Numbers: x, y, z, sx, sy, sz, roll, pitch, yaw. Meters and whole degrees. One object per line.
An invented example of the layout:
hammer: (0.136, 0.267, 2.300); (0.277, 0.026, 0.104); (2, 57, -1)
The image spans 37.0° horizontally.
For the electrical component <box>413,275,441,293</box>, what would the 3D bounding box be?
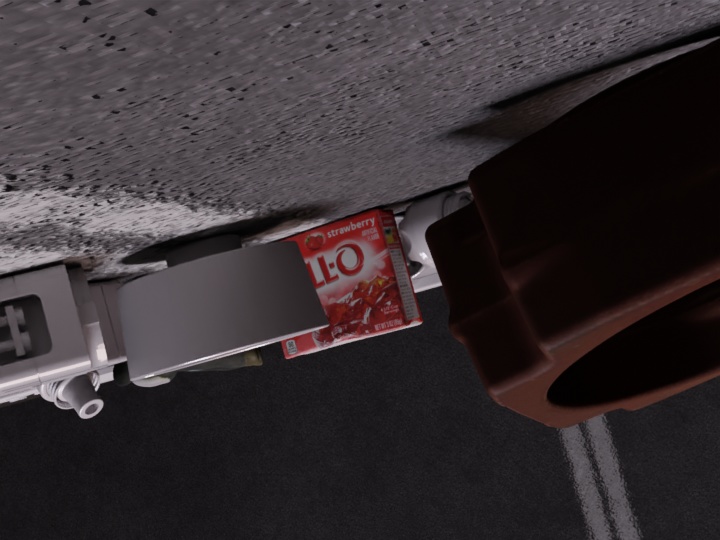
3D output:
electrical component: (0.036, -0.002, 0.951); (0.083, 0.047, 0.075); (-16, 177, -4)

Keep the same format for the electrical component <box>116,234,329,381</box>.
electrical component: (-0.076, 0.015, 0.569); (0.108, 0.060, 0.108); (-16, 177, -1)

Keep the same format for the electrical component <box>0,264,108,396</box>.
electrical component: (-0.158, 0.030, 0.527); (0.056, 0.050, 0.089); (-15, 177, -17)

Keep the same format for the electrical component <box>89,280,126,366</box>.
electrical component: (-0.178, 0.039, 0.607); (0.066, 0.047, 0.077); (-17, 177, 25)

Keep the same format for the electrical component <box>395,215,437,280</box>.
electrical component: (0.030, -0.013, 0.754); (0.079, 0.043, 0.077); (-17, 177, 30)

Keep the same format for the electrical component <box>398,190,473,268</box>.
electrical component: (0.058, -0.028, 0.644); (0.062, 0.043, 0.043); (-19, 176, 36)

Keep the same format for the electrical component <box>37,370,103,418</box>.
electrical component: (-0.193, 0.071, 0.715); (0.048, 0.062, 0.048); (-31, 147, -23)

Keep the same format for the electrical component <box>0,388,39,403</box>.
electrical component: (-0.267, 0.073, 0.764); (0.100, 0.048, 0.100); (-14, 177, -40)

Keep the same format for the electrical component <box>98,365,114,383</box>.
electrical component: (-0.193, 0.060, 0.868); (0.080, 0.051, 0.080); (-16, 177, -1)
